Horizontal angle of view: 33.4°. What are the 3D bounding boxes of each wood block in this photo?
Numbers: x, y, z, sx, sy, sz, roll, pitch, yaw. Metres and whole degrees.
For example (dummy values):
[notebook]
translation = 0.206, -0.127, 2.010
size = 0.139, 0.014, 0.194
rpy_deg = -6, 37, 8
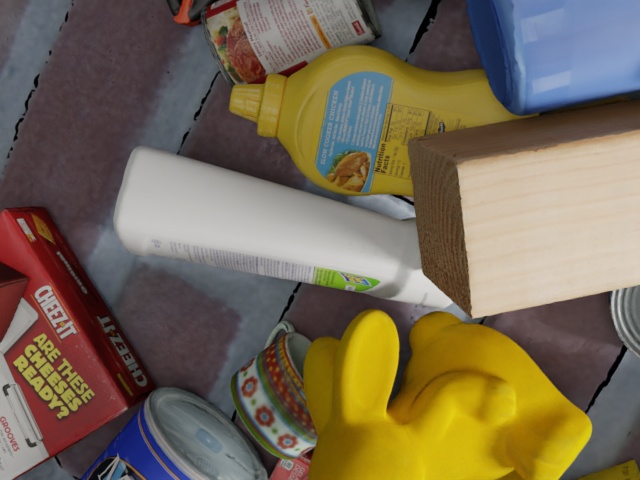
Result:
[wood block]
translation = 0.166, -0.028, 0.623
size = 0.206, 0.091, 0.090
rpy_deg = -11, 106, -9

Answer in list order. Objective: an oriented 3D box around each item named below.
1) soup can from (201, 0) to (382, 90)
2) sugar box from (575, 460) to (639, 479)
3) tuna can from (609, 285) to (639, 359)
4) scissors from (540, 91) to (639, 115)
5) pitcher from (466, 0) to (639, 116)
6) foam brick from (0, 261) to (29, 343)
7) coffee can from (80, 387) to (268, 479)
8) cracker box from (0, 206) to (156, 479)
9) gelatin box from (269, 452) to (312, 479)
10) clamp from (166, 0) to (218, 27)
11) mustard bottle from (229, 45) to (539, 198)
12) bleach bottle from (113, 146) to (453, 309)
[soup can]
translation = -0.018, -0.144, 0.705
size = 0.102, 0.068, 0.068
rpy_deg = -23, 91, 12
[sugar box]
translation = 0.131, 0.200, 0.695
size = 0.176, 0.093, 0.048
rpy_deg = -20, 90, 13
[tuna can]
translation = 0.231, 0.040, 0.688
size = 0.086, 0.033, 0.086
rpy_deg = 1, 96, 12
[scissors]
translation = 0.223, -0.120, 0.683
size = 0.202, 0.016, 0.096
rpy_deg = -24, 90, 13
[pitcher]
translation = 0.212, -0.143, 0.596
size = 0.243, 0.149, 0.145
rpy_deg = -16, 106, 2
[foam brick]
translation = -0.244, 0.033, 0.707
size = 0.078, 0.053, 0.051
rpy_deg = 26, 99, 9
[coffee can]
translation = -0.119, 0.187, 0.742
size = 0.103, 0.102, 0.140
rpy_deg = 42, 102, 5
[cracker box]
translation = -0.252, 0.099, 0.778
size = 0.214, 0.072, 0.164
rpy_deg = -32, 89, 12
[gelatin box]
translation = -0.011, 0.200, 0.757
size = 0.073, 0.030, 0.089
rpy_deg = 31, 101, 7
[clamp]
translation = -0.065, -0.231, 0.722
size = 0.120, 0.039, 0.171
rpy_deg = 6, 100, 18
[mustard bottle]
translation = 0.037, -0.073, 0.685
size = 0.191, 0.058, 0.096
rpy_deg = 10, 116, -1
[bleach bottle]
translation = -0.005, 0.001, 0.712
size = 0.251, 0.102, 0.068
rpy_deg = 13, 80, 2
